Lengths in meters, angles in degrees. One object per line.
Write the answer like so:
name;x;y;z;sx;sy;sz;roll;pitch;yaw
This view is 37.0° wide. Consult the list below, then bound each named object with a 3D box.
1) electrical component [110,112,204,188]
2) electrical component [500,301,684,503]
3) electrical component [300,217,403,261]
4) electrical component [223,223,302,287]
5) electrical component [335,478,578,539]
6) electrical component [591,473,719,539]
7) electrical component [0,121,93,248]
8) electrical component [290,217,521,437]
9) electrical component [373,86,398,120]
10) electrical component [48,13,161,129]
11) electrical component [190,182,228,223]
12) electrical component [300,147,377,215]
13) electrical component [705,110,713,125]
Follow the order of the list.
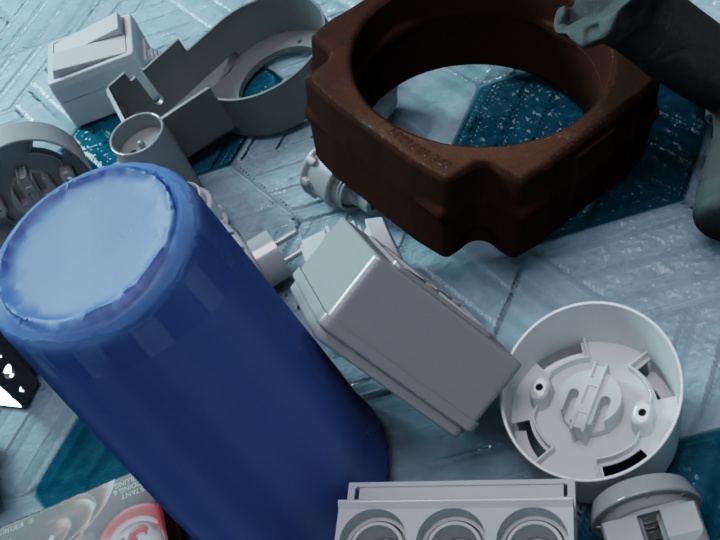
electrical component;-0.169;-0.069;0.815;0.079;0.077;0.044;-28;49;-2
electrical component;0.129;0.075;0.594;0.099;0.064;0.099;-10;50;13
electrical component;0.000;0.000;0.709;0.057;0.058;0.078;-25;48;4
electrical component;-0.073;-0.002;0.747;0.079;0.043;0.077;-31;49;-5
electrical component;0.052;0.152;0.559;0.121;0.063;0.078;-4;51;15
electrical component;0.150;0.139;0.540;0.078;0.058;0.057;-16;51;8
electrical component;-0.252;-0.062;0.831;0.099;0.099;0.064;-28;42;-2
electrical component;0.023;0.030;0.614;0.056;0.109;0.108;-52;17;4
electrical component;-0.001;-0.120;0.815;0.043;0.043;0.062;16;62;31
electrical component;-0.218;-0.178;0.932;0.096;0.061;0.061;-19;49;5
electrical component;-0.128;-0.045;0.790;0.048;0.062;0.048;-11;50;13
electrical component;-0.009;-0.063;0.773;0.048;0.048;0.062;-42;57;-14
electrical component;0.243;-0.126;0.733;0.035;0.035;0.061;1;56;22
